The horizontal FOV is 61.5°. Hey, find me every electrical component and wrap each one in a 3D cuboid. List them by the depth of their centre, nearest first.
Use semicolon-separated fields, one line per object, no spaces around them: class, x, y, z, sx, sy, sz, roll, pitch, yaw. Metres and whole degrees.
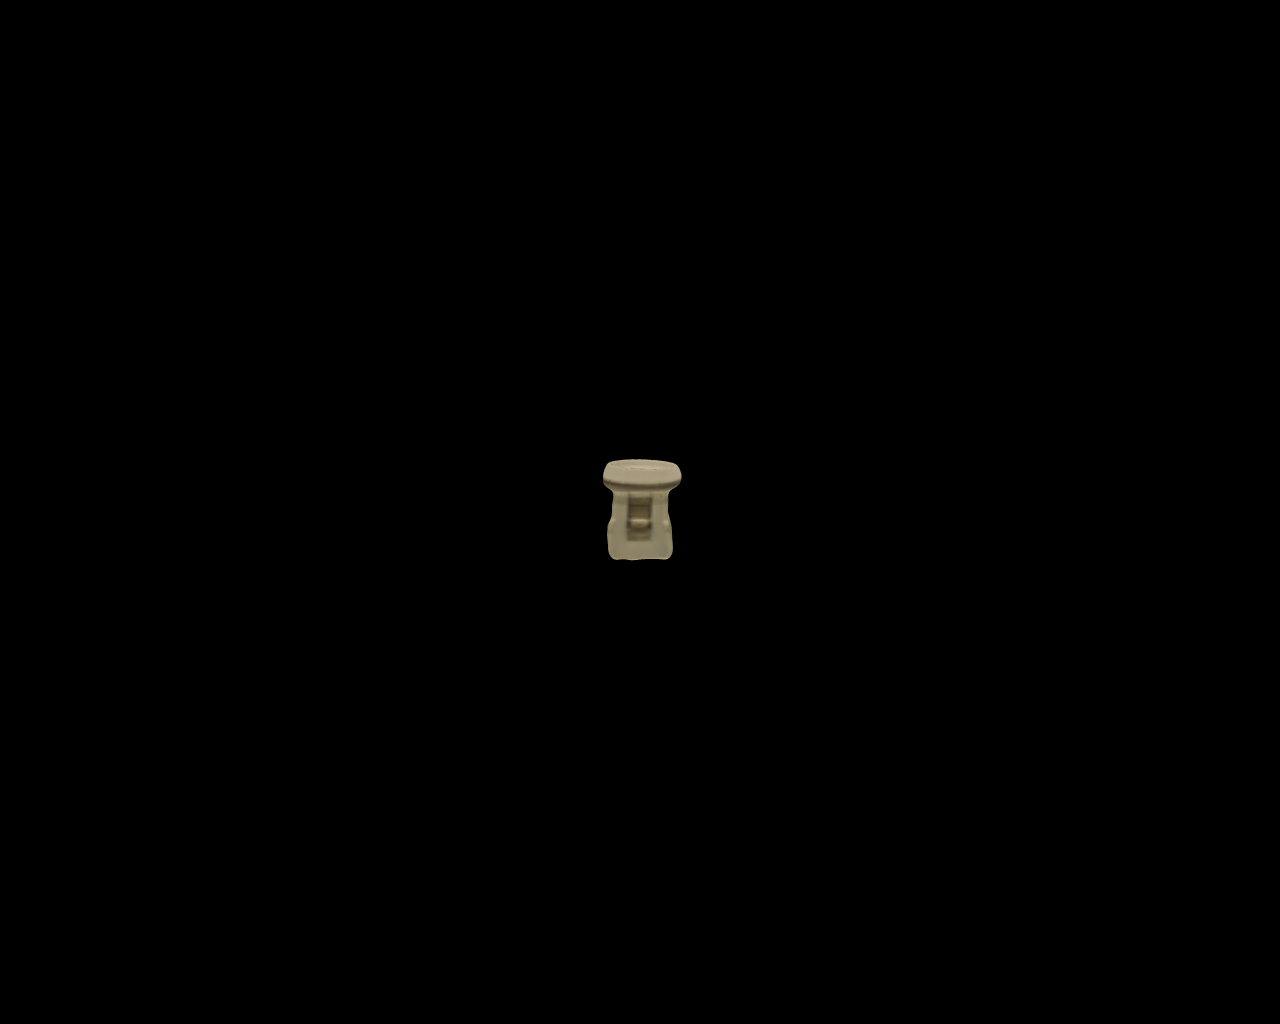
electrical component;0.001;-0.003;0.650;0.048;0.055;0.066;0;9;0
